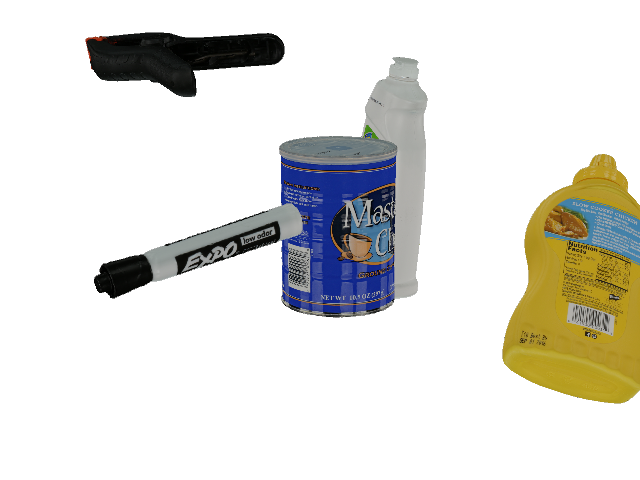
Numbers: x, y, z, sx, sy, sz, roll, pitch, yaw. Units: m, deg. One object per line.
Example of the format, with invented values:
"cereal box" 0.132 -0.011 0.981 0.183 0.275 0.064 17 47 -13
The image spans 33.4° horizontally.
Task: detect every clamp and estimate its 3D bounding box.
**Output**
"clamp" -0.116 -0.149 0.859 0.172 0.039 0.120 19 27 41

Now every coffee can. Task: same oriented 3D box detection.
"coffee can" 0.016 -0.015 0.941 0.103 0.140 0.103 0 15 0

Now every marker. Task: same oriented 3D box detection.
"marker" -0.065 0.005 0.576 0.120 0.020 0.020 -19 9 -28

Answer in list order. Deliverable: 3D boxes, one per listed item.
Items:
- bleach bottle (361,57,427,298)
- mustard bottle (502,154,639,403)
"bleach bottle" 0.077 -0.070 1.157 0.068 0.251 0.103 -4 23 -29
"mustard bottle" 0.194 0.016 0.772 0.096 0.191 0.058 16 -31 1
